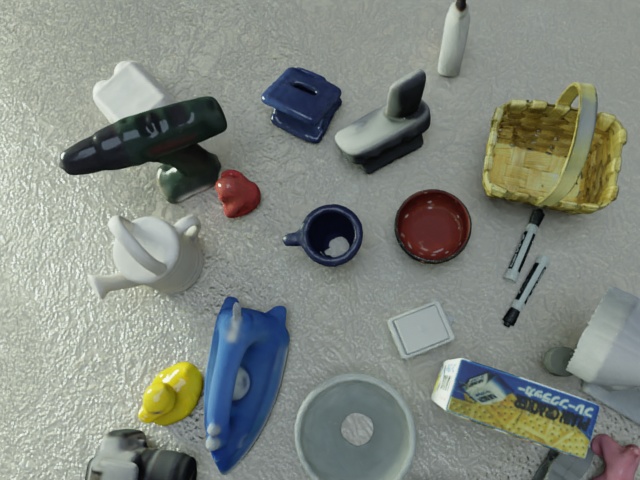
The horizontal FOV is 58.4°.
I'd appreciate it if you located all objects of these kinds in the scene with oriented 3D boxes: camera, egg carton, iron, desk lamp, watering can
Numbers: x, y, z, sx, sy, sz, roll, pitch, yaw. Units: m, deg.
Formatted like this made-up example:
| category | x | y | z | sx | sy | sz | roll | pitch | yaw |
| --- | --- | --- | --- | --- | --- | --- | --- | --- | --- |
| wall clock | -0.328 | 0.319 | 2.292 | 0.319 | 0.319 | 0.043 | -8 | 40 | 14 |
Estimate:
| category | x | y | z | sx | sy | sz | roll | pitch | yaw |
| --- | --- | --- | --- | --- | --- | --- | --- | --- | --- |
| camera | -0.254 | 0.350 | 0.811 | 0.136 | 0.101 | 0.143 | 4 | 78 | 8 |
| egg carton | -0.307 | -0.227 | 0.961 | 0.107 | 0.069 | 0.150 | -45 | 77 | -4 |
| iron | -0.123 | 0.209 | 0.807 | 0.118 | 0.141 | 0.258 | 9 | 79 | 9 |
| desk lamp | 0.405 | 0.158 | 0.722 | 0.203 | 0.213 | 0.118 | 30 | 83 | 12 |
| watering can | -0.252 | 0.023 | 0.835 | 0.100 | 0.194 | 0.173 | 29 | 82 | 12 |

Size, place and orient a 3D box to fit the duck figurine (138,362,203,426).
| category | x | y | z | sx | sy | sz | roll | pitch | yaw |
| --- | --- | --- | --- | --- | --- | --- | --- | --- | --- |
| duck figurine | -0.225 | 0.227 | 0.843 | 0.077 | 0.086 | 0.104 | 38 | 84 | 13 |

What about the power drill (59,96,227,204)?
| category | x | y | z | sx | sy | sz | roll | pitch | yaw |
| --- | --- | --- | --- | --- | --- | --- | --- | --- | --- |
| power drill | -0.238 | -0.127 | 0.860 | 0.229 | 0.208 | 0.075 | -26 | 76 | 0 |

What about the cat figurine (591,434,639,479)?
| category | x | y | z | sx | sy | sz | roll | pitch | yaw |
| --- | --- | --- | --- | --- | --- | --- | --- | --- | --- |
| cat figurine | 0.390 | 0.324 | 0.736 | 0.067 | 0.118 | 0.128 | 14 | 79 | 10 |

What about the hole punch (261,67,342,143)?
| category | x | y | z | sx | sy | sz | roll | pitch | yaw |
| --- | --- | --- | --- | --- | --- | --- | --- | --- | --- |
| hole punch | -0.028 | -0.227 | 0.919 | 0.108 | 0.091 | 0.101 | 27 | 82 | 12 |

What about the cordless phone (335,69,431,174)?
| category | x | y | z | sx | sy | sz | roll | pitch | yaw |
| --- | --- | --- | --- | --- | --- | --- | --- | --- | --- |
| cordless phone | 0.093 | -0.185 | 0.847 | 0.147 | 0.185 | 0.094 | -32 | 76 | -1 |

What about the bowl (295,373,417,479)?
| category | x | y | z | sx | sy | sz | roll | pitch | yaw |
| --- | --- | --- | --- | --- | --- | --- | --- | --- | --- |
| bowl | 0.052 | 0.272 | 0.808 | 0.167 | 0.075 | 0.167 | -1 | 77 | 6 |

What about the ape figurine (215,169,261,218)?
| category | x | y | z | sx | sy | sz | roll | pitch | yaw |
| --- | --- | --- | --- | --- | --- | --- | --- | --- | --- |
| ape figurine | -0.136 | -0.076 | 0.897 | 0.076 | 0.092 | 0.078 | 13 | 79 | 9 |

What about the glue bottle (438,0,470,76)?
| category | x | y | z | sx | sy | sz | roll | pitch | yaw |
| --- | --- | --- | --- | --- | --- | --- | --- | --- | --- |
| glue bottle | 0.207 | -0.323 | 0.871 | 0.037 | 0.173 | 0.078 | 7 | 78 | 8 |

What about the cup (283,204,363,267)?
| category | x | y | z | sx | sy | sz | roll | pitch | yaw |
| --- | --- | --- | --- | --- | --- | --- | --- | --- | --- |
| cup | 0.008 | 0.003 | 0.862 | 0.117 | 0.095 | 0.092 | -7 | 77 | 5 |
